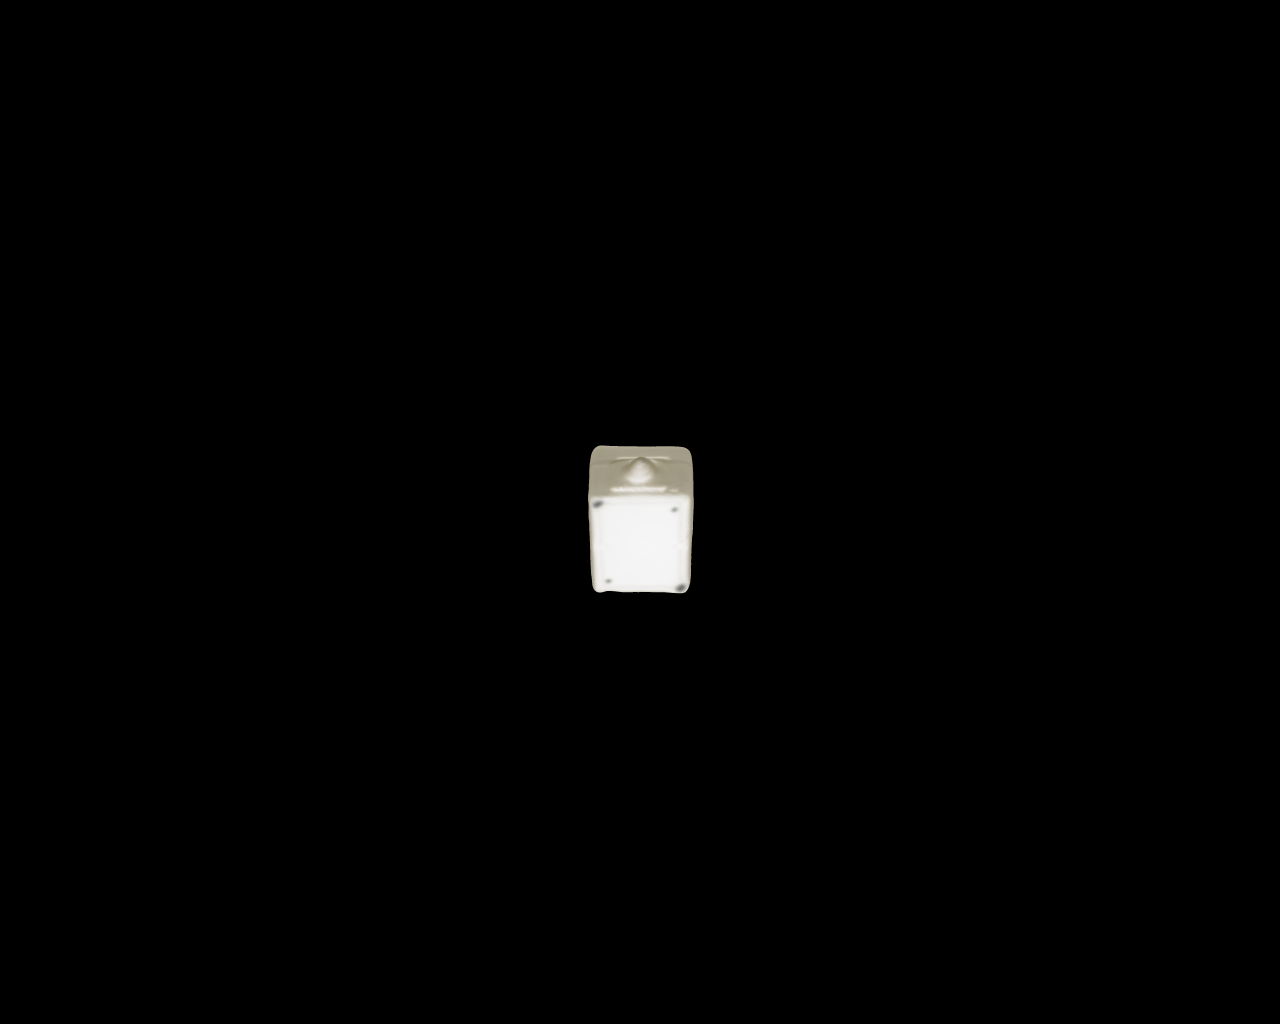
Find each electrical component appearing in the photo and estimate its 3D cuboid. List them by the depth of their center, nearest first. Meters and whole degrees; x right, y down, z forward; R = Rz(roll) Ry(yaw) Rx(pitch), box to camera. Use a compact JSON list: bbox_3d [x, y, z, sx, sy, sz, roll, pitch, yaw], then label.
[{"bbox_3d":[0.001,-0.003,0.650,0.062,0.096,0.061,0,40,0],"label":"electrical component"}]
